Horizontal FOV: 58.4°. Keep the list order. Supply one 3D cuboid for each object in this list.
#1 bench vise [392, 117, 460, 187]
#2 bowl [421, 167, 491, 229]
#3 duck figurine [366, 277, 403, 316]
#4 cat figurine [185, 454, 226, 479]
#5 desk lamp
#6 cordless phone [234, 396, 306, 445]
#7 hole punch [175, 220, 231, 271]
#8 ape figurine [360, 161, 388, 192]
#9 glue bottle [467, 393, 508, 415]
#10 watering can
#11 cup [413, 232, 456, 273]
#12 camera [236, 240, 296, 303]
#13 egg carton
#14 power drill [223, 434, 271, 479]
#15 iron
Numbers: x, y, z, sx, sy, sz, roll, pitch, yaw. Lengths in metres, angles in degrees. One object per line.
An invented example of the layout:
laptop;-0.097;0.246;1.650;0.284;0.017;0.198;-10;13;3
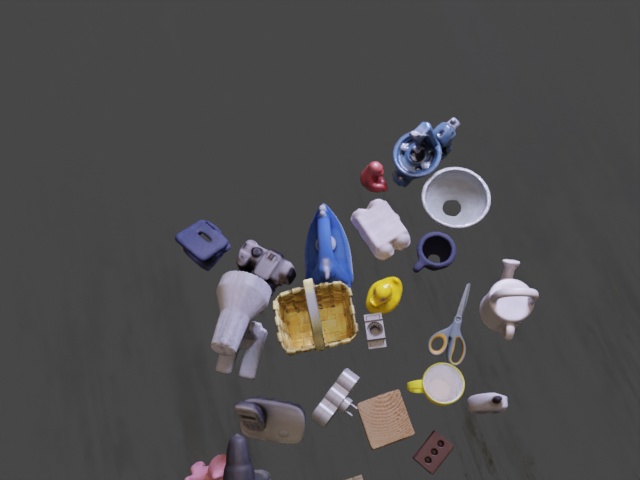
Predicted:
bench vise;0.257;-0.249;1.415;0.121;0.220;0.207;27;74;14
bowl;0.335;-0.093;1.428;0.167;0.075;0.167;-1;69;4
duck figurine;0.152;0.125;1.353;0.077;0.086;0.105;41;77;17
cat figurine;-0.225;0.497;1.222;0.128;0.118;0.067;-15;69;-1
desk lamp;-0.179;0.193;1.282;0.117;0.214;0.203;10;70;8
cordless phone;-0.108;0.381;1.221;0.147;0.185;0.094;4;70;6
hole punch;-0.291;0.004;1.428;0.108;0.091;0.101;37;76;16
ape figurine;0.140;-0.168;1.461;0.076;0.092;0.078;15;71;10
glue bottle;0.361;0.344;1.209;0.078;0.173;0.037;0;69;5
watering can;0.420;0.130;1.274;0.101;0.194;0.173;-16;69;-2
cup;0.265;0.047;1.370;0.118;0.095;0.091;-42;72;-11
camera;-0.149;0.087;1.381;0.143;0.101;0.137;27;74;13
egg carton;0.151;-0.027;1.419;0.107;0.069;0.150;-31;70;-8
power drill;-0.150;0.517;1.160;0.075;0.208;0.229;-6;69;2
iron;0.013;0.005;1.378;0.118;0.141;0.258;-6;69;2
